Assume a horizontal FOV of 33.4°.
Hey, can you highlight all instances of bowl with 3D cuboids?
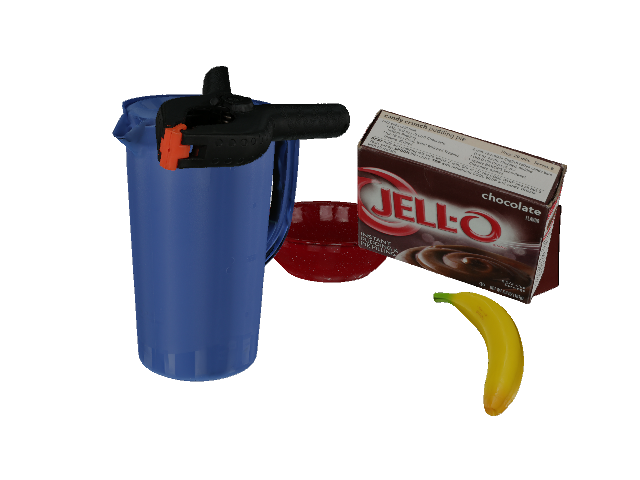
[{"bbox_3d":[0.009,0.004,1.125,0.162,0.055,0.162,1,17,0],"label":"bowl"}]

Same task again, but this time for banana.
[{"bbox_3d":[0.181,0.112,1.143,0.069,0.037,0.198,-24,35,3],"label":"banana"}]

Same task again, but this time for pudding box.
[{"bbox_3d":[0.077,-0.019,0.611,0.113,0.039,0.090,17,-35,15],"label":"pudding box"}]

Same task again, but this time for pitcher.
[{"bbox_3d":[-0.098,-0.007,0.946,0.149,0.243,0.145,3,16,1],"label":"pitcher"}]

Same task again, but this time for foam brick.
[{"bbox_3d":[0.181,0.006,0.961,0.053,0.078,0.051,12,22,42],"label":"foam brick"}]

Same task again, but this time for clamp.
[{"bbox_3d":[-0.069,-0.088,0.754,0.120,0.039,0.171,19,23,29],"label":"clamp"}]
